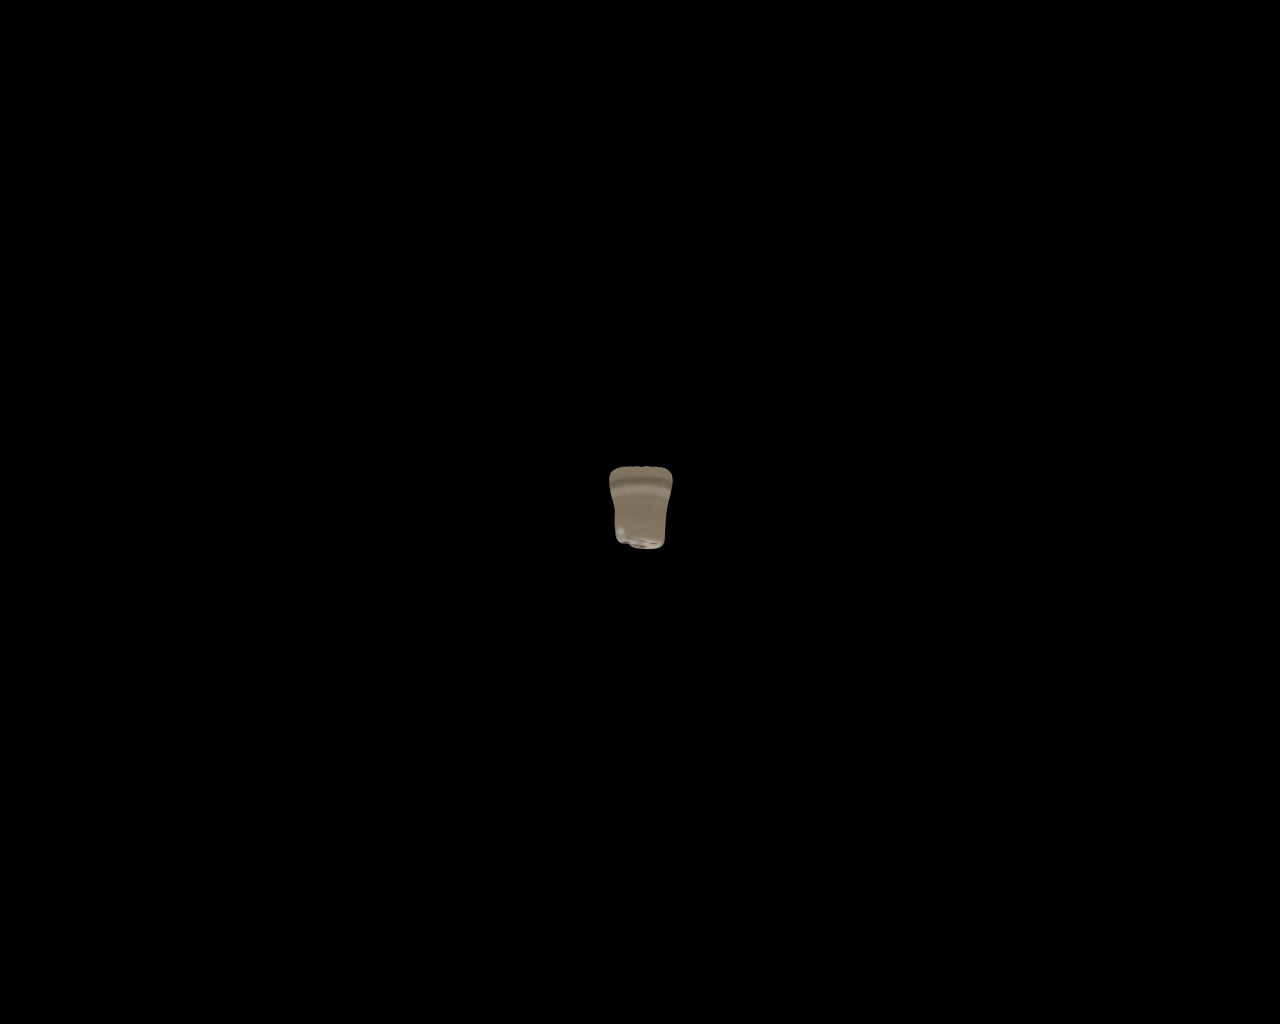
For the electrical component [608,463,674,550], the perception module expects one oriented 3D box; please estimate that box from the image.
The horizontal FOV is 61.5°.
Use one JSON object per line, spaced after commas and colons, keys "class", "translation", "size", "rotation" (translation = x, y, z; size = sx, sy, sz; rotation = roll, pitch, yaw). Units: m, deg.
{"class": "electrical component", "translation": [0.001, -0.003, 0.650], "size": [0.040, 0.046, 0.040], "rotation": [0, -13, 0]}
